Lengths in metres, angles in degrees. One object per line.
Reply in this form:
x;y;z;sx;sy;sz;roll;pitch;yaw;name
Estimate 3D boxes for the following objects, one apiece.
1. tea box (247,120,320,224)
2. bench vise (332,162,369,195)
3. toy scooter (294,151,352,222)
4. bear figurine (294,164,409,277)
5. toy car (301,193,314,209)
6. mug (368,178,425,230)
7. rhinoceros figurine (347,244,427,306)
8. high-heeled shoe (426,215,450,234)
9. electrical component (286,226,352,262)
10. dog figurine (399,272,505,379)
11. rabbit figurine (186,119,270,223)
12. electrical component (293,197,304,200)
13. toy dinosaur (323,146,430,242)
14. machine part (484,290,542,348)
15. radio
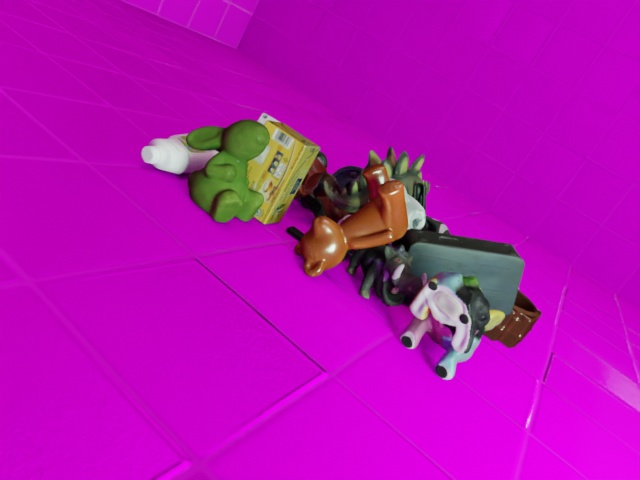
-0.086;-0.125;1.004;0.098;0.169;0.068;37;20;16;tea box
0.112;-0.115;1.342;0.224;0.128;0.240;25;0;6;bench vise
-0.002;-0.092;1.136;0.183;0.075;0.135;65;32;-15;toy scooter
0.044;-0.029;0.906;0.196;0.131;0.120;-18;30;-2;bear figurine
-0.066;-0.137;1.256;0.202;0.053;0.089;34;34;7;toy car
0.156;-0.064;1.051;0.081;0.109;0.107;-21;35;-29;mug
0.119;0.056;0.944;0.073;0.112;0.190;25;11;-25;rhinoceros figurine
0.255;-0.034;1.457;0.145;0.086;0.249;17;18;-26;high-heeled shoe
-0.002;-0.003;1.011;0.119;0.047;0.075;38;18;16;electrical component
0.234;0.116;0.874;0.109;0.191;0.219;33;32;28;dog figurine
-0.150;-0.136;0.930;0.159;0.170;0.121;41;20;26;rabbit figurine
-0.053;-0.121;1.192;0.094;0.021;0.063;-23;68;-21;electrical component
0.146;-0.102;1.199;0.105;0.198;0.471;11;20;32;toy dinosaur
0.372;0.133;1.175;0.201;0.087;0.201;39;18;26;machine part
0.256;0.061;1.011;0.230;0.131;0.073;8;23;-5;radio
